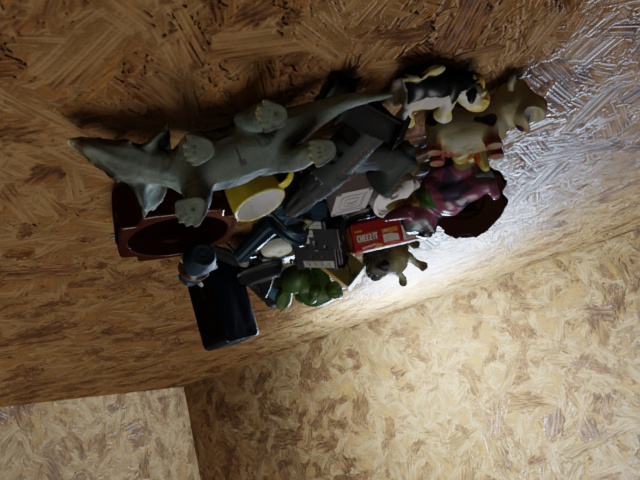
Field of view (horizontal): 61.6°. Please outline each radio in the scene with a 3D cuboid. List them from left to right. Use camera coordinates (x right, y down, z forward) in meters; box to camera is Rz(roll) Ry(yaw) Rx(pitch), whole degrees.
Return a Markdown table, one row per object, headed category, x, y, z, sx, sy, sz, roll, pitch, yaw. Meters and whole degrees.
| category | x | y | z | sx | sy | sz | roll | pitch | yaw |
| --- | --- | --- | --- | --- | --- | --- | --- | --- | --- |
| radio | -0.230 | 0.132 | 1.249 | 0.073 | 0.229 | 0.131 | -23 | 165 | 25 |

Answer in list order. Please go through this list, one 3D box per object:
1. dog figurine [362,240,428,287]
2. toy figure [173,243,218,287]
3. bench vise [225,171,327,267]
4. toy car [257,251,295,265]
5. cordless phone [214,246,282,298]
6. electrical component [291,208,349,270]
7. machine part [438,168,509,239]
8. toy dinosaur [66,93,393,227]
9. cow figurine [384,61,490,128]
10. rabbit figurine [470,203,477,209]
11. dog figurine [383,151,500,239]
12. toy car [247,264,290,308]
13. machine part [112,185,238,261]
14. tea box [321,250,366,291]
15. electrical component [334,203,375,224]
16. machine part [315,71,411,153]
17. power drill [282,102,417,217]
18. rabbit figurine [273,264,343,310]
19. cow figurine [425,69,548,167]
| category | x | y | z | sx | sy | sz | roll | pitch | yaw |
| --- | --- | --- | --- | --- | --- | --- | --- | --- | --- |
| dog figurine | 0.168 | 0.029 | 1.400 | 0.190 | 0.172 | 0.121 | 17 | 119 | -43 |
| toy figure | -0.229 | 0.049 | 0.996 | 0.058 | 0.064 | 0.154 | -50 | -175 | -29 |
| bench vise | -0.092 | -0.028 | 1.028 | 0.240 | 0.129 | 0.223 | -43 | 171 | 22 |
| toy car | -0.074 | 0.036 | 1.369 | 0.073 | 0.056 | 0.201 | -27 | 159 | 32 |
| cordless phone | -0.182 | 0.052 | 1.235 | 0.184 | 0.088 | 0.146 | 25 | -179 | -2 |
| electrical component | -0.002 | -0.003 | 1.156 | 0.115 | 0.134 | 0.058 | 1 | -151 | 15 |
| machine part | 0.295 | -0.088 | 1.101 | 0.179 | 0.179 | 0.056 | -23 | -174 | 22 |
| toy dinosaur | -0.113 | -0.125 | 0.735 | 0.405 | 0.131 | 0.192 | -19 | -156 | -17 |
| cow figurine | 0.187 | -0.226 | 0.794 | 0.167 | 0.068 | 0.098 | -11 | 156 | -17 |
| rabbit figurine | 0.296 | -0.088 | 1.227 | 0.162 | 0.122 | 0.173 | -31 | 177 | 24 |
| dog figurine | 0.216 | -0.105 | 1.011 | 0.219 | 0.191 | 0.108 | -19 | -161 | 16 |
| toy car | -0.131 | 0.105 | 1.433 | 0.103 | 0.161 | 0.109 | -51 | -166 | -25 |
| machine part | -0.253 | -0.042 | 0.936 | 0.201 | 0.087 | 0.201 | -9 | 160 | -23 |
| tea box | 0.022 | 0.040 | 1.262 | 0.068 | 0.170 | 0.098 | -52 | 168 | -7 |
| electrical component | 0.062 | -0.068 | 1.185 | 0.119 | 0.048 | 0.074 | -19 | 162 | 10 |
| machine part | 0.064 | -0.182 | 0.768 | 0.139 | 0.039 | 0.084 | 29 | 142 | -10 |
| power drill | 0.060 | -0.122 | 0.911 | 0.207 | 0.086 | 0.232 | 7 | 131 | -49 |
| rabbit figurine | -0.049 | 0.102 | 1.338 | 0.159 | 0.121 | 0.170 | -23 | 154 | 22 |
| cow figurine | 0.270 | -0.199 | 0.885 | 0.195 | 0.127 | 0.085 | -7 | 166 | 21 |
